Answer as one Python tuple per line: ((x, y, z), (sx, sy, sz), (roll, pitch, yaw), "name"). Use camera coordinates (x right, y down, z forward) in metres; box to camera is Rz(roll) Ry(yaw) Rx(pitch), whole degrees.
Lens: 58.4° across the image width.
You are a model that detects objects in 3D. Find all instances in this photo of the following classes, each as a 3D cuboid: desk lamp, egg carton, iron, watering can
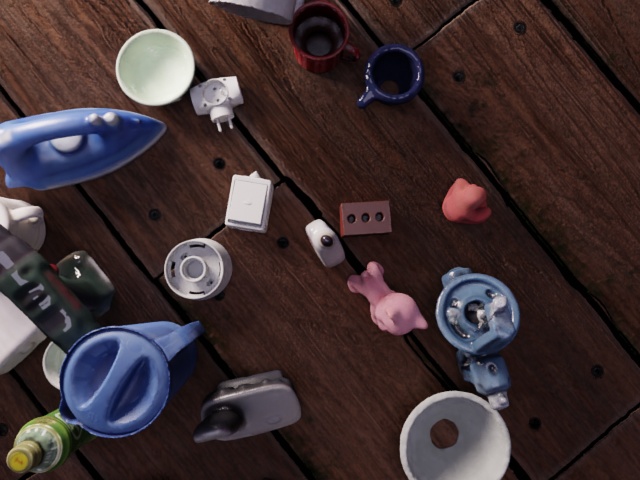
((-0.079, -0.399, 0.844), (0.118, 0.213, 0.203), (12, 87, 0), "desk lamp")
((-0.477, 0.131, 0.882), (0.107, 0.069, 0.150), (44, 87, 1), "egg carton")
((-0.373, -0.159, 0.863), (0.258, 0.141, 0.119), (-15, 87, -2), "iron")
((-0.496, -0.014, 0.827), (0.173, 0.194, 0.101), (-40, 88, -3), "watering can")

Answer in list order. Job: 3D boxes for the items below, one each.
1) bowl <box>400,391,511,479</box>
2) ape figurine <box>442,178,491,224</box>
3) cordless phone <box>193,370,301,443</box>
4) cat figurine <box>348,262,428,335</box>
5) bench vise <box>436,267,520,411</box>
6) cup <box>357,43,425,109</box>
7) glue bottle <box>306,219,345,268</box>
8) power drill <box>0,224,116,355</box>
((0.202, 0.311, 0.885), (0.167, 0.074, 0.167), (0, 87, -1), "bowl")
((0.233, -0.061, 0.895), (0.076, 0.092, 0.078), (-19, 88, -2), "ape figurine")
((-0.104, 0.256, 0.826), (0.147, 0.185, 0.094), (-16, 87, -2), "cordless phone")
((0.102, 0.094, 0.872), (0.067, 0.117, 0.128), (-39, 88, -2), "cat figurine")
((0.251, 0.138, 0.821), (0.121, 0.219, 0.207), (-32, 88, -2), "bench vise")
((0.102, -0.239, 0.899), (0.118, 0.095, 0.091), (-43, 88, -3), "cup")
((0.008, 0.003, 0.846), (0.037, 0.173, 0.078), (-33, 88, -2), "glue bottle")
((-0.382, 0.062, 0.818), (0.075, 0.208, 0.229), (-40, 88, -2), "power drill")
